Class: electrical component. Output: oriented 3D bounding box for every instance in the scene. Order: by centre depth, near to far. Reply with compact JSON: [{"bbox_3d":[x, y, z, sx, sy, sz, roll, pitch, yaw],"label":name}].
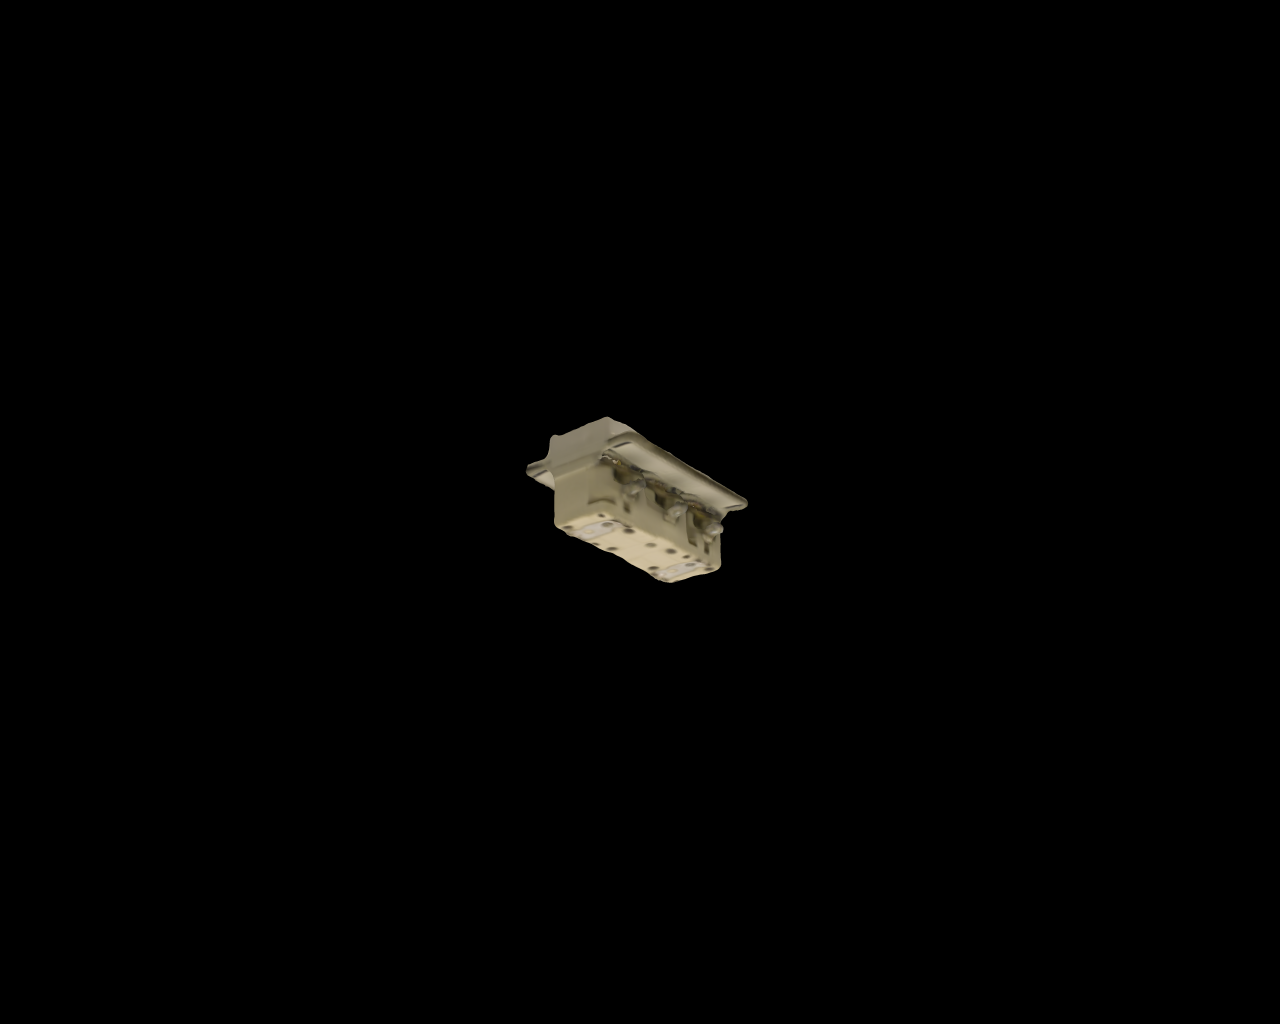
[{"bbox_3d":[0.001,-0.003,0.650,0.078,0.063,0.121,-17,-29,33],"label":"electrical component"}]
